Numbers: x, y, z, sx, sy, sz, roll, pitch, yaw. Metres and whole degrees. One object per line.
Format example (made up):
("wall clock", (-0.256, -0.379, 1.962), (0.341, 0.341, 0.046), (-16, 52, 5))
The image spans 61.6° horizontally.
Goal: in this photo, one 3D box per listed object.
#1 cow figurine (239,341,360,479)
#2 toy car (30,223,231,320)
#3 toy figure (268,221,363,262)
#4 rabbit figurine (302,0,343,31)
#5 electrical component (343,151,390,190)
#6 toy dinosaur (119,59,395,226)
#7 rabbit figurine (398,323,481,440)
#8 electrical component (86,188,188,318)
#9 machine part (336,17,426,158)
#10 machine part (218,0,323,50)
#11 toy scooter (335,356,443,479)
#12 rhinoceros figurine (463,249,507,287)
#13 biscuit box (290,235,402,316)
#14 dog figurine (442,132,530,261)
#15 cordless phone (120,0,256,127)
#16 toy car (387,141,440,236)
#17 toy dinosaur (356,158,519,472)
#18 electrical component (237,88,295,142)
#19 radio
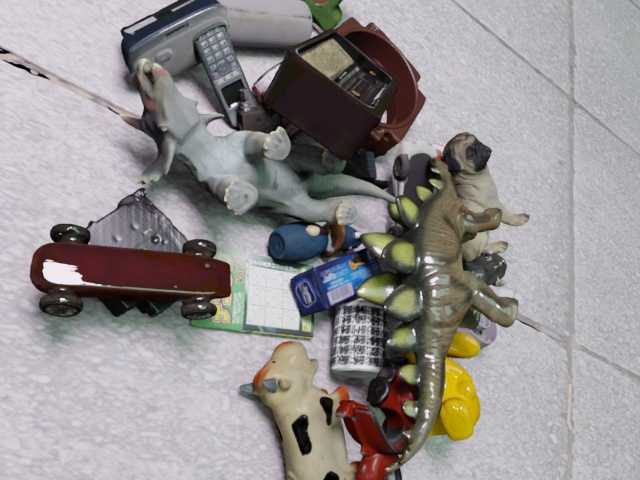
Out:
("cow figurine", (-0.024, 0.225, 0.681), (0.127, 0.085, 0.195), (-4, 77, -42))
("toy car", (-0.195, 0.038, 0.572), (0.202, 0.053, 0.089), (7, 61, -29))
("toy figure", (0.000, -0.002, 0.782), (0.154, 0.064, 0.057), (-8, 90, -40))
("rabbit figurine", (-0.005, -0.467, 0.930), (0.159, 0.121, 0.170), (23, 44, -19))
("electrical component", (0.056, -0.107, 0.851), (0.119, 0.075, 0.047), (0, 76, -31))
("toy dinosaur", (-0.076, -0.089, 0.716), (0.404, 0.192, 0.131), (17, 92, -48))
("rabbit figurine", (0.176, 0.192, 0.803), (0.162, 0.122, 0.173), (-25, 88, -42))
("electrical component", (-0.215, 0.023, 0.632), (0.134, 0.058, 0.115), (51, 56, -9))
("machine part", (0.073, -0.255, 0.907), (0.201, 0.087, 0.201), (43, 56, -14))
("machine part", (-0.099, -0.334, 0.821), (0.243, 0.079, 0.079), (-13, 82, -36))
("toy scooter", (0.081, 0.215, 0.673), (0.135, 0.075, 0.184), (52, 54, -23))
("rhinoceros figurine", (0.209, 0.066, 0.862), (0.190, 0.112, 0.073), (-17, 82, -19))
("biscuit box", (0.050, 0.049, 0.790), (0.202, 0.063, 0.059), (-18, 86, -42))
("dog figurine", (0.241, -0.067, 0.921), (0.172, 0.121, 0.190), (-48, 111, -20))
("cordless phone", (-0.172, -0.221, 0.733), (0.146, 0.089, 0.184), (-34, 130, -13))
("toy car", (0.152, -0.059, 0.879), (0.073, 0.056, 0.201), (1, 99, -15))
("toy dinosaur", (0.149, 0.063, 0.712), (0.198, 0.105, 0.471), (16, 55, -17))
("electrical component", (-0.077, -0.166, 0.773), (0.078, 0.045, 0.102), (-10, 121, -26))
("radio", (0.025, -0.196, 0.701), (0.131, 0.073, 0.230), (36, 31, -5))
